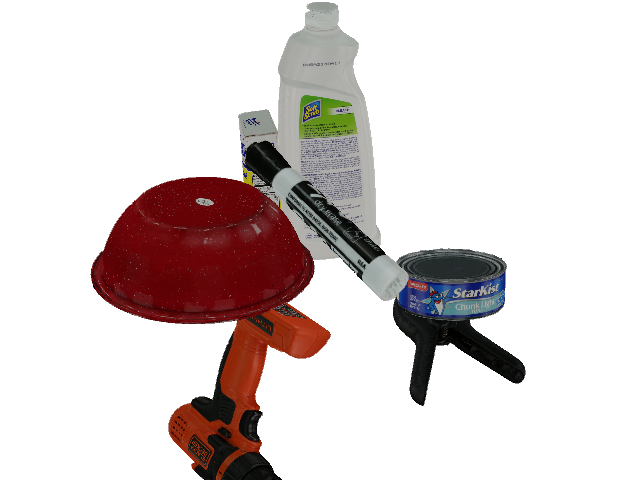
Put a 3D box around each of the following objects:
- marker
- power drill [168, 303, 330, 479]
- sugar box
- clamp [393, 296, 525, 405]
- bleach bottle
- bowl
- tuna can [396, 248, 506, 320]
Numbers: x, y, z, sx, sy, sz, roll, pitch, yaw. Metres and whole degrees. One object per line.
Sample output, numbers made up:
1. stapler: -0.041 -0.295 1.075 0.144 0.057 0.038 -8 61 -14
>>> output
1. marker: 0.000 -0.014 0.562 0.121 0.020 0.020 44 25 29
2. power drill: -0.060 0.155 1.017 0.057 0.188 0.185 14 13 -47
3. sugar box: -0.071 -0.062 1.306 0.048 0.176 0.093 -9 25 -6
4. clamp: 0.133 0.093 1.089 0.120 0.171 0.039 0 -44 -15
5. bleach bottle: 0.010 -0.105 1.036 0.102 0.251 0.068 -8 30 -14
6. bowl: -0.084 -0.003 0.764 0.162 0.055 0.162 1 26 -1
7. tuna can: 0.101 0.034 0.832 0.086 0.034 0.086 -1 15 0
